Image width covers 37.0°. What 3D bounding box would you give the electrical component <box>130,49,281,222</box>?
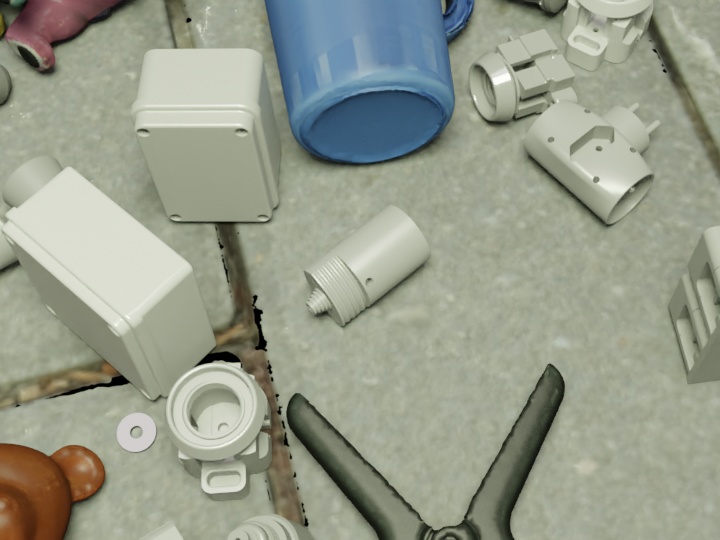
[{"bbox_3d":[-0.095,-0.082,0.684,0.078,0.113,0.057,0,61,4],"label":"electrical component"}]

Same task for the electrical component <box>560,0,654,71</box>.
[{"bbox_3d":[0.175,-0.187,0.752,0.058,0.057,0.078,30,69,17],"label":"electrical component"}]

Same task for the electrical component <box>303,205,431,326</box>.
[{"bbox_3d":[0.000,0.000,0.676,0.081,0.043,0.043,-38,67,-15],"label":"electrical component"}]

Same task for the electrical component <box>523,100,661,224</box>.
[{"bbox_3d":[0.162,-0.081,0.707,0.079,0.043,0.077,-38,67,-15],"label":"electrical component"}]

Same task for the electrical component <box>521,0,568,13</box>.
[{"bbox_3d":[0.130,-0.227,0.763,0.051,0.080,0.080,20,66,19],"label":"electrical component"}]

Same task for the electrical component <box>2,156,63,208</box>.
[{"bbox_3d":[-0.199,-0.038,0.709,0.044,0.044,0.065,-40,73,-16],"label":"electrical component"}]

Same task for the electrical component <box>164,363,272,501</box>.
[{"bbox_3d":[-0.082,0.088,0.628,0.058,0.057,0.078,-5,63,1],"label":"electrical component"}]

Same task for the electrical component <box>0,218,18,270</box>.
[{"bbox_3d":[-0.251,-0.010,0.695,0.045,0.045,0.055,41,72,21],"label":"electrical component"}]

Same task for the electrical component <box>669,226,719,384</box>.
[{"bbox_3d":[0.285,0.006,0.620,0.186,0.105,0.060,-8,63,0],"label":"electrical component"}]

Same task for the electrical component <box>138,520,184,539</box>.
[{"bbox_3d":[-0.105,0.178,0.572,0.051,0.080,0.080,-29,65,-17],"label":"electrical component"}]

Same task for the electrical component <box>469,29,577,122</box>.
[{"bbox_3d":[0.108,-0.129,0.734,0.055,0.048,0.066,-19,64,-14],"label":"electrical component"}]

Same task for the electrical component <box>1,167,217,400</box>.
[{"bbox_3d":[-0.147,0.010,0.644,0.109,0.108,0.056,37,68,20],"label":"electrical component"}]

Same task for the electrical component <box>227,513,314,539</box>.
[{"bbox_3d":[-0.052,0.153,0.586,0.040,0.078,0.040,-6,67,15],"label":"electrical component"}]
